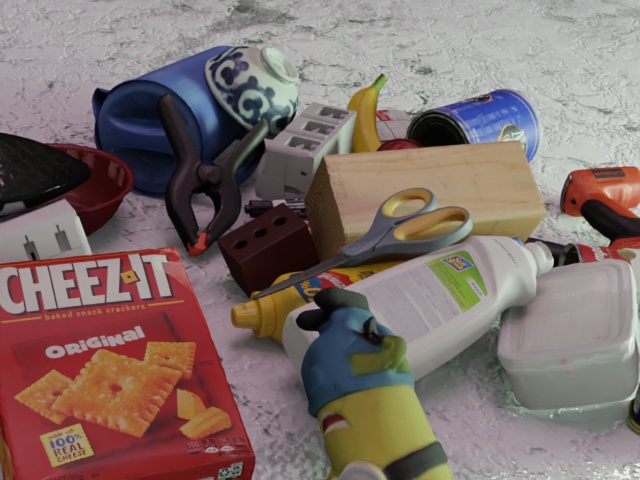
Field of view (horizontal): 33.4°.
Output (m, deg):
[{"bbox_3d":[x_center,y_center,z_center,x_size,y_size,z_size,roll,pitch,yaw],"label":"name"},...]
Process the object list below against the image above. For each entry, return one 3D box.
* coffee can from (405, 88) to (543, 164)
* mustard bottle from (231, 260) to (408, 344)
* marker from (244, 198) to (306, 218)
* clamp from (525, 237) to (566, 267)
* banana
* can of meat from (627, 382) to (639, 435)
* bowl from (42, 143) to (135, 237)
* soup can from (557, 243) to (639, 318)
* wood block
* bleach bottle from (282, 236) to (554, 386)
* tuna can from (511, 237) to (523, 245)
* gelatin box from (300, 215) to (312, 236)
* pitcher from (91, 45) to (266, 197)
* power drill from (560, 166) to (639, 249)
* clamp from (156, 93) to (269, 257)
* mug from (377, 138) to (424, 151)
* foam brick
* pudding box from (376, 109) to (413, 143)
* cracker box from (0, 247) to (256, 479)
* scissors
[{"bbox_3d":[0.185,-0.119,1.282,0.140,0.103,0.103,-21,39,-40],"label":"coffee can"},{"bbox_3d":[0.013,0.060,0.964,0.191,0.058,0.096,-5,30,-20],"label":"mustard bottle"},{"bbox_3d":[-0.019,-0.034,1.107,0.121,0.020,0.020,-3,30,-16],"label":"marker"},{"bbox_3d":[0.180,0.001,1.130,0.209,0.036,0.165,-16,42,-31],"label":"clamp"},{"bbox_3d":[0.070,-0.108,1.251,0.037,0.070,0.198,28,39,-54],"label":"banana"},{"bbox_3d":[0.315,0.124,0.883,0.102,0.084,0.057,14,30,14],"label":"can of meat"},{"bbox_3d":[-0.272,-0.042,1.094,0.162,0.055,0.162,5,28,-3],"label":"bowl"},{"bbox_3d":[0.292,0.041,1.049,0.102,0.068,0.068,5,29,-6],"label":"soup can"},{"bbox_3d":[0.100,-0.031,1.041,0.205,0.091,0.090,-6,62,-18],"label":"wood block"},{"bbox_3d":[0.098,0.062,0.903,0.250,0.068,0.103,-21,63,-24],"label":"bleach bottle"},{"bbox_3d":[0.159,0.029,1.022,0.085,0.086,0.034,-17,78,-37],"label":"tuna can"},{"bbox_3d":[-0.007,0.001,1.096,0.089,0.030,0.073,17,30,18],"label":"gelatin box"},{"bbox_3d":[-0.141,-0.145,1.250,0.145,0.149,0.242,-10,18,24],"label":"pitcher"},{"bbox_3d":[0.368,-0.018,1.182,0.184,0.057,0.188,-4,30,-18],"label":"power drill"},{"bbox_3d":[-0.107,-0.067,1.095,0.120,0.171,0.039,1,-15,-15],"label":"clamp"},{"bbox_3d":[0.067,-0.051,1.161,0.117,0.093,0.081,-10,19,40],"label":"mug"},{"bbox_3d":[-0.050,0.011,1.020,0.078,0.051,0.053,-31,39,-13],"label":"foam brick"},{"bbox_3d":[0.070,-0.129,1.343,0.113,0.039,0.090,-7,34,-17],"label":"pudding box"},{"bbox_3d":[-0.157,0.104,0.781,0.164,0.072,0.214,-5,46,-23],"label":"cracker box"},{"bbox_3d":[0.032,-0.001,0.938,0.201,0.016,0.096,-15,35,-2],"label":"scissors"}]
